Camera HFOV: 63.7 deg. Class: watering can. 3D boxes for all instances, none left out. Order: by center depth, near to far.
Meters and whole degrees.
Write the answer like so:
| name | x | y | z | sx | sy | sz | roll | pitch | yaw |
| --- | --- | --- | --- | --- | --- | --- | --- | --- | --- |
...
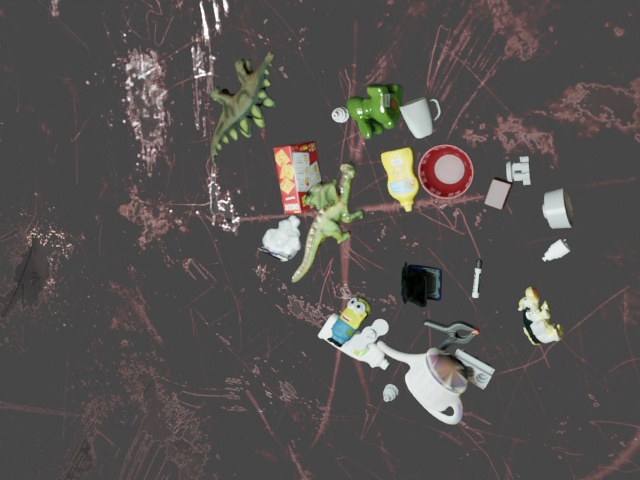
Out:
| name | x | y | z | sx | sy | sz | roll | pitch | yaw |
| --- | --- | --- | --- | --- | --- | --- | --- | --- | --- |
| watering can | 0.326 | 0.414 | 1.617 | 0.352 | 0.105 | 0.219 | 48 | 138 | 22 |

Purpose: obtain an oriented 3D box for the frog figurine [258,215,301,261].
| name | x | y | z | sx | sy | sz | roll | pitch | yaw |
| --- | --- | --- | --- | --- | --- | --- | --- | --- | --- |
| frog figurine | -0.126 | -0.011 | 1.805 | 0.138 | 0.121 | 0.161 | 18 | 76 | 31 |

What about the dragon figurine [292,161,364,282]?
| name | x | y | z | sx | sy | sz | roll | pitch | yaw |
| --- | --- | --- | --- | --- | --- | --- | --- | --- | --- |
| dragon figurine | 0.005 | -0.080 | 1.594 | 0.123 | 0.416 | 0.238 | 19 | 152 | 37 |
